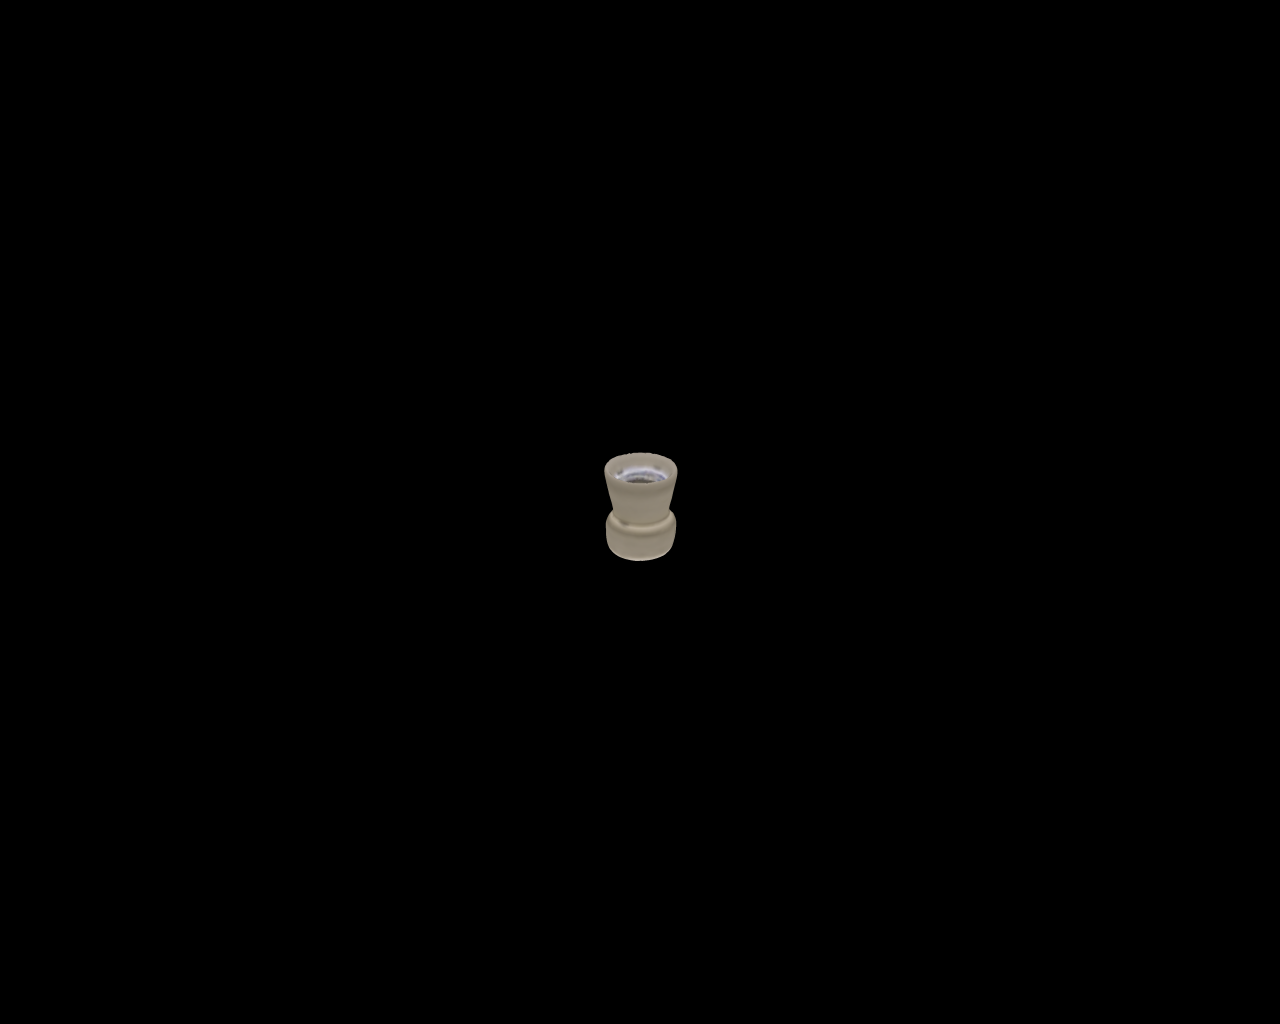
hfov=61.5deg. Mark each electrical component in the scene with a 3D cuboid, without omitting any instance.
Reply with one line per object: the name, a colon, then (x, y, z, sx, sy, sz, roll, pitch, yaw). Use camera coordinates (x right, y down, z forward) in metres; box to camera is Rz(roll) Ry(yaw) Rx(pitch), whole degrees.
electrical component: (0.001, -0.003, 0.650, 0.045, 0.055, 0.045, 0, 28, 0)
